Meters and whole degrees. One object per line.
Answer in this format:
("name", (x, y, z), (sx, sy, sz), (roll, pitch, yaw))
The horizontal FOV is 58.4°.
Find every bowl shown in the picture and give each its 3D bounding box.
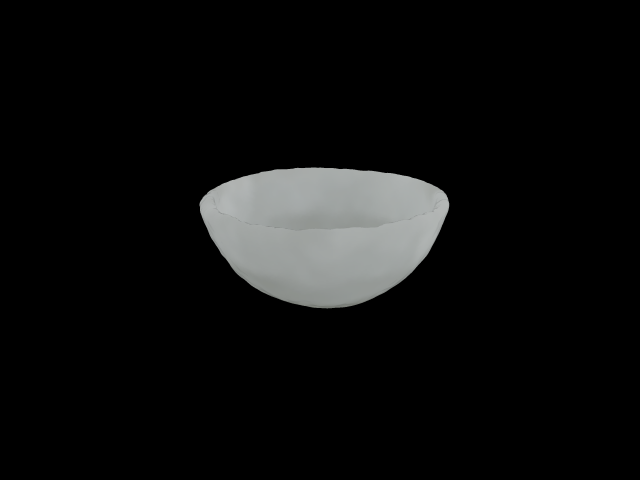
("bowl", (0.004, 0.001, 0.400), (0.167, 0.075, 0.167), (0, 19, 0))
